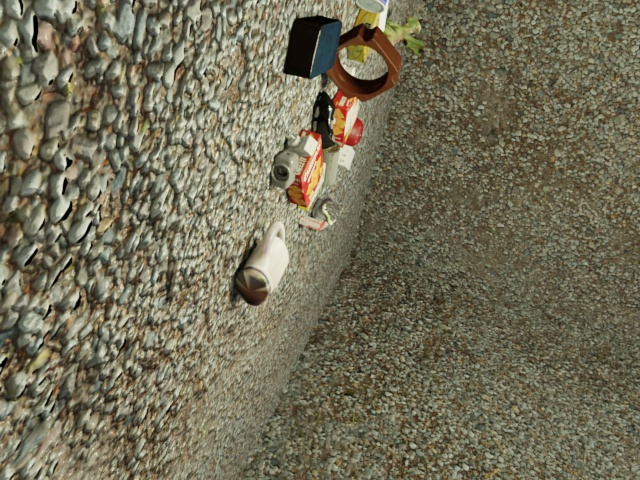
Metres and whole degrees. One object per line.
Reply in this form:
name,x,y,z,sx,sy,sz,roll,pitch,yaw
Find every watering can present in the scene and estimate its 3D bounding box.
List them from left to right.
watering can,-0.158,0.102,1.507,0.339,0.104,0.229,99,14,-46

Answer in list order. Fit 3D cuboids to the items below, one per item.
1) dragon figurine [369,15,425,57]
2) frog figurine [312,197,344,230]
dragon figurine,0.328,-0.835,2.149,0.119,0.243,0.420,105,7,-52
frog figurine,0.007,-0.111,2.196,0.158,0.122,0.140,-19,-129,54
